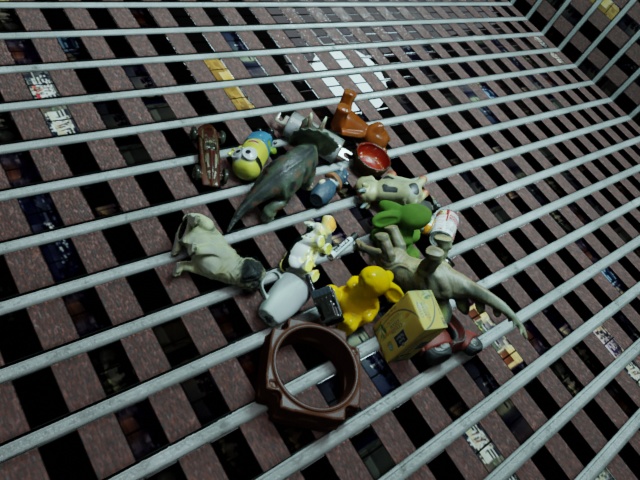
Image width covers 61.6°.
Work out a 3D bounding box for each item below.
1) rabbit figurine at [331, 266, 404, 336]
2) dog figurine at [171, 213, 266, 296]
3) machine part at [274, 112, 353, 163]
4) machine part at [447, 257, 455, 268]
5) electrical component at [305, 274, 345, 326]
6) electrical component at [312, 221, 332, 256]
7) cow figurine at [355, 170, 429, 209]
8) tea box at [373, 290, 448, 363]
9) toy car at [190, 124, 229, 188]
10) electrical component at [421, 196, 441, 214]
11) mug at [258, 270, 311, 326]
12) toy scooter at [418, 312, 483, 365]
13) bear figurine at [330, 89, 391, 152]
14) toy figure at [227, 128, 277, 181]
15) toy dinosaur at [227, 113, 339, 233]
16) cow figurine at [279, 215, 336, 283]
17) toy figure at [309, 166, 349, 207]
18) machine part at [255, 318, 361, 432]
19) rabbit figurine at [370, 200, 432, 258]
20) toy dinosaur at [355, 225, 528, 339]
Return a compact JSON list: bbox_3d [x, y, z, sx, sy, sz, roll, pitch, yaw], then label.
[{"bbox_3d":[0.111,0.121,1.208,0.162,0.173,0.122,-6,54,-26],"label":"rabbit figurine"},{"bbox_3d":[-0.215,0.027,1.181,0.190,0.121,0.172,19,50,-32],"label":"dog figurine"},{"bbox_3d":[-0.019,-0.290,1.532,0.243,0.079,0.079,28,47,-5],"label":"machine part"},{"bbox_3d":[0.308,0.089,1.426,0.084,0.039,0.139,36,48,14],"label":"machine part"},{"bbox_3d":[0.010,0.124,1.162,0.048,0.074,0.119,-20,71,3],"label":"electrical component"},{"bbox_3d":[-0.003,-0.004,1.350,0.063,0.021,0.094,14,50,-16],"label":"electrical component"},{"bbox_3d":[0.187,-0.132,1.476,0.195,0.085,0.127,14,41,27],"label":"cow figurine"},{"bbox_3d":[0.197,0.193,1.195,0.068,0.169,0.098,0,53,-29],"label":"tea box"},{"bbox_3d":[-0.280,-0.217,1.360,0.089,0.053,0.202,8,50,-26],"label":"toy car"},{"bbox_3d":[0.298,-0.099,1.562,0.102,0.045,0.078,21,46,-11],"label":"electrical component"},{"bbox_3d":[-0.088,0.125,1.158,0.109,0.081,0.107,52,53,-18],"label":"mug"},{"bbox_3d":[0.295,0.222,1.288,0.184,0.075,0.135,-4,54,-31],"label":"toy scooter"},{"bbox_3d":[0.134,-0.345,1.621,0.196,0.131,0.120,24,50,0],"label":"bear figurine"},{"bbox_3d":[-0.168,-0.226,1.402,0.089,0.082,0.180,60,32,-25],"label":"toy figure"},{"bbox_3d":[-0.078,-0.170,1.329,0.131,0.192,0.405,33,46,3],"label":"toy dinosaur"},{"bbox_3d":[-0.026,0.013,1.268,0.098,0.068,0.167,8,59,33],"label":"cow figurine"},{"bbox_3d":[0.026,-0.148,1.451,0.058,0.064,0.154,27,46,15],"label":"toy figure"},{"bbox_3d":[-0.021,0.269,1.083,0.201,0.087,0.201,16,47,-14],"label":"machine part"},{"bbox_3d":[0.214,-0.042,1.389,0.159,0.170,0.121,30,46,-4],"label":"rabbit figurine"},{"bbox_3d":[0.259,0.089,1.250,0.472,0.198,0.105,21,35,40],"label":"toy dinosaur"}]
